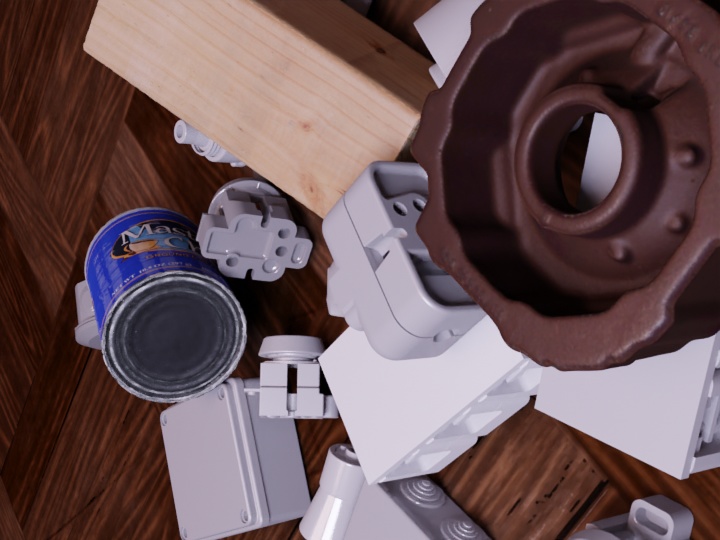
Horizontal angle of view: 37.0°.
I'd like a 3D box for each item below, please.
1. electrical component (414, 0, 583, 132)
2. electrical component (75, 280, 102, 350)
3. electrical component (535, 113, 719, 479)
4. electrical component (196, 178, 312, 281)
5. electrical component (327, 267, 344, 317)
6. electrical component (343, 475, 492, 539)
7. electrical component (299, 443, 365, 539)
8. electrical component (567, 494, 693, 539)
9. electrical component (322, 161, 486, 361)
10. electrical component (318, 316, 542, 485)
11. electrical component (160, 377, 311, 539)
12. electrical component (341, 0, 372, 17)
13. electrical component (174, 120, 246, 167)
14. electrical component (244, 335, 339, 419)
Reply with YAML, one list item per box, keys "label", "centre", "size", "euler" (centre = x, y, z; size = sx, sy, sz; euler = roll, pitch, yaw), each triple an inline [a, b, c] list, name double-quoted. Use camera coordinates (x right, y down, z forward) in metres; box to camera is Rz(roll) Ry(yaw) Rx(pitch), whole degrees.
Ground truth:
- label: "electrical component"
  centre: [0.074, -0.108, 0.575]
  size: [0.064, 0.099, 0.099]
  euler: [-31, 63, 10]
- label: "electrical component"
  centre: [-0.207, 0.036, 0.930]
  size: [0.080, 0.080, 0.051]
  euler: [-32, 62, 46]
- label: "electrical component"
  centre: [0.150, 0.009, 0.509]
  size: [0.089, 0.062, 0.150]
  euler: [23, 109, 47]
- label: "electrical component"
  centre: [-0.080, -0.031, 0.782]
  size: [0.057, 0.078, 0.058]
  euler: [-113, 37, -52]
- label: "electrical component"
  centre: [0.000, 0.000, 0.706]
  size: [0.043, 0.043, 0.062]
  euler: [2, 91, 50]
- label: "electrical component"
  centre: [0.034, 0.184, 0.665]
  size: [0.100, 0.048, 0.099]
  euler: [40, 121, 42]
- label: "electrical component"
  centre: [-0.012, 0.151, 0.727]
  size: [0.044, 0.044, 0.065]
  euler: [30, 109, 46]
- label: "electrical component"
  centre: [0.132, 0.156, 0.539]
  size: [0.058, 0.057, 0.078]
  euler: [24, 109, 48]
- label: "electrical component"
  centre: [0.022, -0.003, 0.570]
  size: [0.059, 0.054, 0.095]
  euler: [-47, 56, 41]
- label: "electrical component"
  centre: [0.052, 0.050, 0.629]
  size: [0.150, 0.062, 0.089]
  euler: [-47, 56, 40]
- label: "electrical component"
  centre: [-0.096, 0.144, 0.816]
  size: [0.109, 0.056, 0.108]
  euler: [-28, 70, 47]
- label: "electrical component"
  centre: [-0.034, -0.198, 0.729]
  size: [0.095, 0.059, 0.053]
  euler: [47, 125, 39]
- label: "electrical component"
  centre: [-0.111, -0.104, 0.822]
  size: [0.048, 0.062, 0.048]
  euler: [2, 93, 50]
- label: "electrical component"
  centre: [-0.048, 0.076, 0.759]
  size: [0.048, 0.066, 0.055]
  euler: [108, 163, -79]
